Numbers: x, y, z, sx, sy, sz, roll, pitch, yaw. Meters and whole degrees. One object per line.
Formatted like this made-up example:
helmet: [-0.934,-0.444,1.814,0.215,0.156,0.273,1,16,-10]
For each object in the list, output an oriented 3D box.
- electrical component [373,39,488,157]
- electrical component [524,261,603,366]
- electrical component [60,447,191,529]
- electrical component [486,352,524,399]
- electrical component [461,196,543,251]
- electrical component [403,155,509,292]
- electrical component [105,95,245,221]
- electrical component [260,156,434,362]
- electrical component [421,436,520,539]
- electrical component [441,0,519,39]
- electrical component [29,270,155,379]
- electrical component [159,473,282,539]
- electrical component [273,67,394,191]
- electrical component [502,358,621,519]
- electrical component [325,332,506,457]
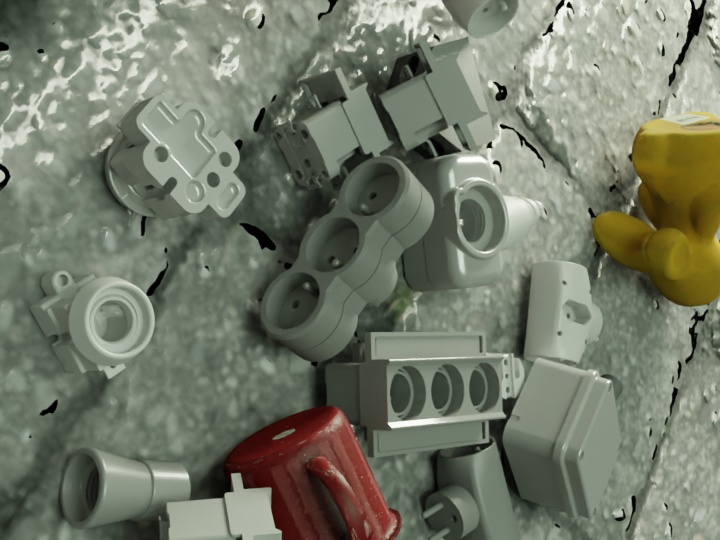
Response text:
electrical component: [0.047,-0.113,0.736,0.064,0.042,0.081,-27,98,1]
electrical component: [0.169,0.039,0.870,0.079,0.043,0.077,18,74,-39]
electrical component: [-0.129,0.124,0.608,0.065,0.044,0.044,14,77,-44]
electrical component: [0.093,0.079,0.799,0.040,0.046,0.040,5,83,-40]
electrical component: [0.114,-0.038,0.831,0.078,0.040,0.040,-22,100,-40]
electrical component: [0.068,-0.034,0.779,0.054,0.059,0.095,-6,90,-41]
electrical component: [-0.113,-0.062,0.628,0.078,0.057,0.058,49,58,-26]
electrical component: [0.000,0.000,0.704,0.138,0.052,0.074,-55,140,-6]
electrical component: [0.074,0.170,0.775,0.079,0.043,0.077,-20,99,-40]
electrical component: [0.084,-0.207,0.811,0.077,0.043,0.079,61,1,25]
electrical component: [-0.145,0.029,0.593,0.048,0.055,0.066,-37,109,-37]
electrical component: [-0.079,0.188,0.604,0.063,0.078,0.121,-2,112,-12]
electrical component: [-0.019,-0.089,0.721,0.064,0.042,0.081,-37,109,-35]
electrical component: [0.155,0.129,0.811,0.078,0.057,0.113,-60,149,-27]
electrical component: [0.038,0.082,0.733,0.121,0.063,0.078,3,84,-47]
